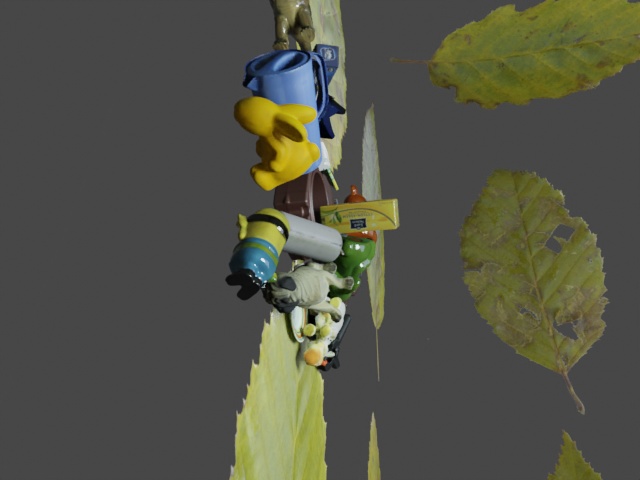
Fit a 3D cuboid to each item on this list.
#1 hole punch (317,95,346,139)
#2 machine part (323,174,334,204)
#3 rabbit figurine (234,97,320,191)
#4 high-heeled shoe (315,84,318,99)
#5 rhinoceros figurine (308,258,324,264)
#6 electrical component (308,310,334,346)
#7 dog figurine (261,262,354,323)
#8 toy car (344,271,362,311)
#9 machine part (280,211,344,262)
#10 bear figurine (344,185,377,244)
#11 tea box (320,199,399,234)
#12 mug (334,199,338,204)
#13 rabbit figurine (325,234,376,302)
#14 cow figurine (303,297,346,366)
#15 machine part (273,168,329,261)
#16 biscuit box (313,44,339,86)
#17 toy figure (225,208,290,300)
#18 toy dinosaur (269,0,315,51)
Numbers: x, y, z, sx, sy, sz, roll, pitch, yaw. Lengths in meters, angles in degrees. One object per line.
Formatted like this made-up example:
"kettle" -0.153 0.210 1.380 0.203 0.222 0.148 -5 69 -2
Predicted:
"hole punch" -0.012 -0.322 1.378 0.115 0.142 0.092 28 84 -53
"machine part" 0.002 -0.095 1.489 0.179 0.056 0.179 -7 90 -77
"rabbit figurine" -0.086 -0.193 0.998 0.173 0.162 0.122 52 43 -35
"high-heeled shoe" -0.061 -0.305 1.309 0.249 0.086 0.145 -102 -155 -47
"rhinoceros figurine" 0.017 0.075 1.443 0.190 0.073 0.112 -43 127 -74
"electrical component" -0.002 0.193 1.349 0.134 0.058 0.115 68 19 -52
"dog figurine" -0.053 0.089 1.095 0.190 0.172 0.121 15 86 -36
"toy car" 0.073 0.150 1.515 0.202 0.053 0.089 -62 177 3
"machine part" -0.035 -0.005 1.091 0.243 0.079 0.079 15 67 -46
"bear figurine" 0.086 -0.052 1.509 0.120 0.132 0.196 70 1 -47
"tea box" 0.092 -0.054 1.229 0.098 0.170 0.068 -25 111 -78
"mug" 0.051 -0.072 1.666 0.107 0.081 0.109 -83 157 -80
"rabbit figurine" 0.064 0.079 1.297 0.159 0.121 0.170 -79 -177 -79
"cow figurine" 0.011 0.212 1.240 0.098 0.068 0.167 48 58 -60
"machine part" -0.035 -0.070 1.250 0.201 0.087 0.201 68 21 -48
"biscuit box" -0.008 -0.419 1.373 0.202 0.063 0.059 137 -45 -69
"toy figure" -0.102 0.019 0.912 0.180 0.089 0.082 -82 168 -53
"toy dinosaur" -0.066 -0.549 1.285 0.470 0.105 0.198 71 14 -60
